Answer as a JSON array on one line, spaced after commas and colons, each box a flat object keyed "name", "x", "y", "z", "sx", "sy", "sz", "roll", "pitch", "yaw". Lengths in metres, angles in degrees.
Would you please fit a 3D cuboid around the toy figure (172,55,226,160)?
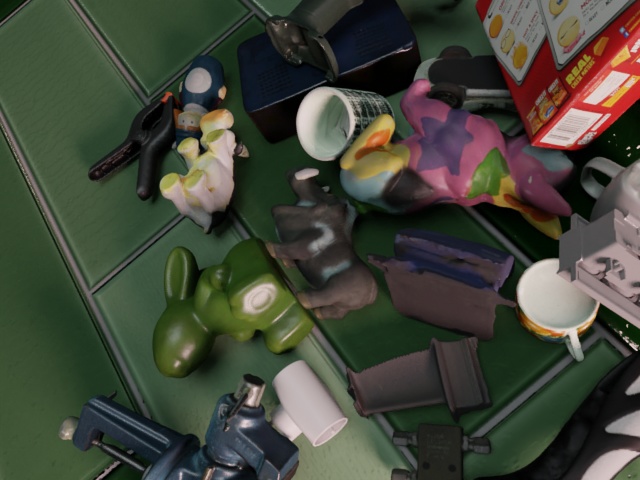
[{"name": "toy figure", "x": -0.176, "y": -0.187, "z": 0.765, "sx": 0.064, "sy": 0.057, "sz": 0.154, "roll": -3, "pitch": 68, "yaw": 31}]

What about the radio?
[{"name": "radio", "x": 0.008, "y": -0.234, "z": 0.711, "sx": 0.230, "sy": 0.073, "sz": 0.131, "roll": -20, "pitch": 62, "yaw": 9}]

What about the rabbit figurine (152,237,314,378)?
[{"name": "rabbit figurine", "x": -0.121, "y": 0.072, "z": 0.598, "sx": 0.170, "sy": 0.121, "sz": 0.159, "roll": -35, "pitch": 54, "yaw": 0}]

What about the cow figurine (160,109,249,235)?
[{"name": "cow figurine", "x": -0.136, "y": -0.093, "z": 0.700, "sx": 0.068, "sy": 0.098, "sz": 0.167, "roll": -6, "pitch": 47, "yaw": 23}]

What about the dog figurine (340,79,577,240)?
[{"name": "dog figurine", "x": 0.152, "y": -0.062, "z": 0.568, "sx": 0.191, "sy": 0.108, "sz": 0.219, "roll": -46, "pitch": 64, "yaw": -4}]

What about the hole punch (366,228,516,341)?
[{"name": "hole punch", "x": 0.132, "y": 0.029, "z": 0.535, "sx": 0.142, "sy": 0.115, "sz": 0.092, "roll": 20, "pitch": 68, "yaw": 25}]

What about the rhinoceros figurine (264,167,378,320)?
[{"name": "rhinoceros figurine", "x": -0.001, "y": -0.002, "z": 0.614, "sx": 0.112, "sy": 0.073, "sz": 0.190, "roll": -30, "pitch": 62, "yaw": 7}]

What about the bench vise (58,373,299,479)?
[{"name": "bench vise", "x": -0.152, "y": 0.214, "z": 0.532, "sx": 0.241, "sy": 0.129, "sz": 0.223, "roll": 22, "pitch": 105, "yaw": 15}]

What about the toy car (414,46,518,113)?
[{"name": "toy car", "x": 0.210, "y": -0.183, "z": 0.626, "sx": 0.202, "sy": 0.056, "sz": 0.073, "roll": 7, "pitch": 64, "yaw": 21}]

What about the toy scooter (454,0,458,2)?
[{"name": "toy scooter", "x": 0.227, "y": -0.344, "z": 0.677, "sx": 0.135, "sy": 0.075, "sz": 0.184, "roll": -40, "pitch": 58, "yaw": -1}]

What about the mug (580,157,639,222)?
[{"name": "mug", "x": 0.297, "y": -0.041, "z": 0.504, "sx": 0.081, "sy": 0.107, "sz": 0.110, "roll": -34, "pitch": 63, "yaw": 2}]

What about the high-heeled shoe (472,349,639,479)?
[{"name": "high-heeled shoe", "x": 0.191, "y": 0.173, "z": 0.462, "sx": 0.249, "sy": 0.086, "sz": 0.145, "roll": -6, "pitch": 73, "yaw": 6}]

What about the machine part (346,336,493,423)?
[{"name": "machine part", "x": 0.095, "y": 0.144, "z": 0.538, "sx": 0.139, "sy": 0.039, "sz": 0.084, "roll": -13, "pitch": 70, "yaw": 13}]

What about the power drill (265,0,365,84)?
[{"name": "power drill", "x": 0.047, "y": -0.290, "z": 0.636, "sx": 0.232, "sy": 0.086, "sz": 0.207, "roll": 31, "pitch": 83, "yaw": 29}]

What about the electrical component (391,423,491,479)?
[{"name": "electrical component", "x": 0.115, "y": 0.209, "z": 0.512, "sx": 0.094, "sy": 0.021, "sz": 0.063, "roll": -3, "pitch": 68, "yaw": 18}]
